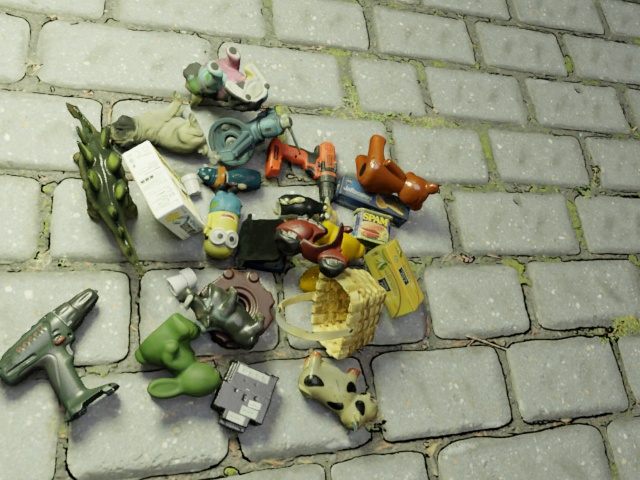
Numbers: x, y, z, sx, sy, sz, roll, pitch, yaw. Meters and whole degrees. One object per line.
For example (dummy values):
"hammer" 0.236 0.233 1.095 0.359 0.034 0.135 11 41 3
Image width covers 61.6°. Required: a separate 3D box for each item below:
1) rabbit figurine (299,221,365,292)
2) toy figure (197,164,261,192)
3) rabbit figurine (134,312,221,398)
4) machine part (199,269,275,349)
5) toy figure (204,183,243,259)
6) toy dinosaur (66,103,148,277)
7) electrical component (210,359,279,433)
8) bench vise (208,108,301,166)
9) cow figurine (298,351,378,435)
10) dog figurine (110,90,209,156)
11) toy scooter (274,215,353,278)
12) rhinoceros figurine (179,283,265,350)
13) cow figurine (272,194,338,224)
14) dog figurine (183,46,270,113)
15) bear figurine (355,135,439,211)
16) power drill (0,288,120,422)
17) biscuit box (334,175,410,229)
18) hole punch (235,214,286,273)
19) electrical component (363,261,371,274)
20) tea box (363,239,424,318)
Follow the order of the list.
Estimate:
"rabbit figurine" 0.022 0.062 1.300 0.162 0.122 0.173 36 75 -13
"toy figure" -0.222 -0.149 1.317 0.154 0.064 0.057 3 106 -13
"rabbit figurine" -0.284 0.255 1.093 0.159 0.121 0.170 -41 83 -21
"machine part" -0.188 0.153 1.205 0.179 0.056 0.179 6 68 -16
"toy figure" -0.225 -0.041 1.260 0.082 0.089 0.180 2 59 -6
"toy dinosaur" -0.456 -0.113 1.143 0.105 0.198 0.471 -23 76 -22
"electrical component" -0.164 0.334 1.138 0.115 0.058 0.134 26 63 -5
"bench vise" -0.180 -0.233 1.271 0.224 0.128 0.241 1 29 18
"cow figurine" 0.041 0.344 1.189 0.195 0.085 0.127 28 59 -7
"dog figurine" -0.386 -0.241 1.288 0.190 0.121 0.172 -35 79 -13
"toy scooter" -0.002 -0.004 1.196 0.184 0.075 0.135 29 59 18
"rhinoceros figurine" -0.206 0.156 1.134 0.190 0.073 0.112 36 75 -4
"cow figurine" -0.028 -0.077 1.332 0.167 0.098 0.068 2 62 -18
"dog figurine" -0.244 -0.371 1.323 0.191 0.219 0.108 43 63 -19
"bear figurine" 0.196 -0.163 1.368 0.196 0.120 0.132 15 53 -16
"power drill" -0.488 0.232 1.057 0.232 0.086 0.207 -38 88 -26
"biscuit box" 0.137 -0.100 1.419 0.203 0.059 0.063 20 63 -10
"hole punch" -0.132 0.015 1.275 0.116 0.092 0.142 2 68 13
"electrical component" 0.125 0.111 1.327 0.045 0.078 0.102 1 60 7
"tea box" 0.182 0.092 1.311 0.169 0.068 0.098 65 27 -3
